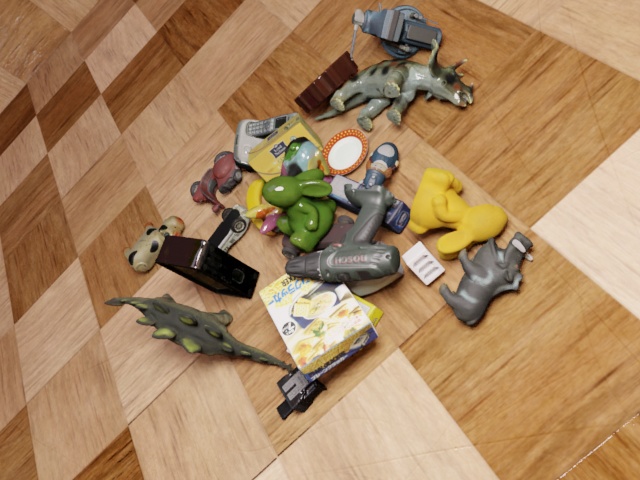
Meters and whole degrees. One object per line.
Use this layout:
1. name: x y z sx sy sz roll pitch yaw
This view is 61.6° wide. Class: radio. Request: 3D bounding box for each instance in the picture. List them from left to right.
1. radio: -0.251 0.066 1.243 0.131 0.229 0.073 6 71 32

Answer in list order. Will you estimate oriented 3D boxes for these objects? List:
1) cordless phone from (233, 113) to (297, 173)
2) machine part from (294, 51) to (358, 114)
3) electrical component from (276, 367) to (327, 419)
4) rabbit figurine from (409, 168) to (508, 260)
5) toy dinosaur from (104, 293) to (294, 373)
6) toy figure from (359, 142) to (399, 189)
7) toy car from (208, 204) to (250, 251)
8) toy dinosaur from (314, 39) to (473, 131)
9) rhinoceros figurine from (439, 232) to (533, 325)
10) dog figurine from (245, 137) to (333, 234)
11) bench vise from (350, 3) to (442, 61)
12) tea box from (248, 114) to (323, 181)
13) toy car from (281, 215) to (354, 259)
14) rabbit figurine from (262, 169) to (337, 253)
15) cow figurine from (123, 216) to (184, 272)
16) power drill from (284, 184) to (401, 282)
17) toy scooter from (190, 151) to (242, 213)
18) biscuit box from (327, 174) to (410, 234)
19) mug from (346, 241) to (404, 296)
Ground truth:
1. cordless phone: -0.134 -0.261 1.425 0.184 0.088 0.146 -10 61 26
2. machine part: 0.017 -0.391 1.347 0.179 0.056 0.179 -39 13 10
3. electrical component: -0.052 0.311 1.099 0.119 0.047 0.075 -42 50 7
4. rabbit figurine: 0.263 -0.044 1.025 0.173 0.121 0.162 21 82 21
5. toy dinosaur: -0.273 0.205 1.207 0.472 0.198 0.105 16 87 5
6. toy figure: 0.130 -0.160 1.170 0.064 0.057 0.154 -3 36 27
7. toy car: -0.251 -0.002 1.385 0.201 0.056 0.074 -53 45 5
8. toy dinosaur: 0.157 -0.363 1.260 0.405 0.131 0.192 12 54 46
9. rhinoceros figurine: 0.302 0.063 0.965 0.190 0.073 0.112 -52 48 1
10. dog figurine: -0.080 -0.115 1.256 0.219 0.191 0.109 -40 56 -8
11. bench vise: 0.164 -0.503 1.291 0.241 0.224 0.128 -120 29 -64
12. tea box: -0.088 -0.224 1.353 0.169 0.098 0.068 -36 32 18
13. toy car: -0.003 -0.004 1.221 0.202 0.053 0.089 -5 52 36
14. rabbit figurine: -0.043 -0.077 1.145 0.159 0.170 0.121 -38 41 10
15. cow figurine: -0.458 0.009 1.506 0.195 0.085 0.127 -46 44 3
16. power drill: 0.055 -0.012 1.057 0.232 0.085 0.207 3 53 30
17. toy scooter: -0.275 -0.149 1.467 0.184 0.075 0.135 -42 50 14
18. biscuit box: 0.105 -0.081 1.180 0.203 0.062 0.059 30 85 40
19. mug: 0.101 0.056 1.104 0.107 0.080 0.110 -39 45 18
